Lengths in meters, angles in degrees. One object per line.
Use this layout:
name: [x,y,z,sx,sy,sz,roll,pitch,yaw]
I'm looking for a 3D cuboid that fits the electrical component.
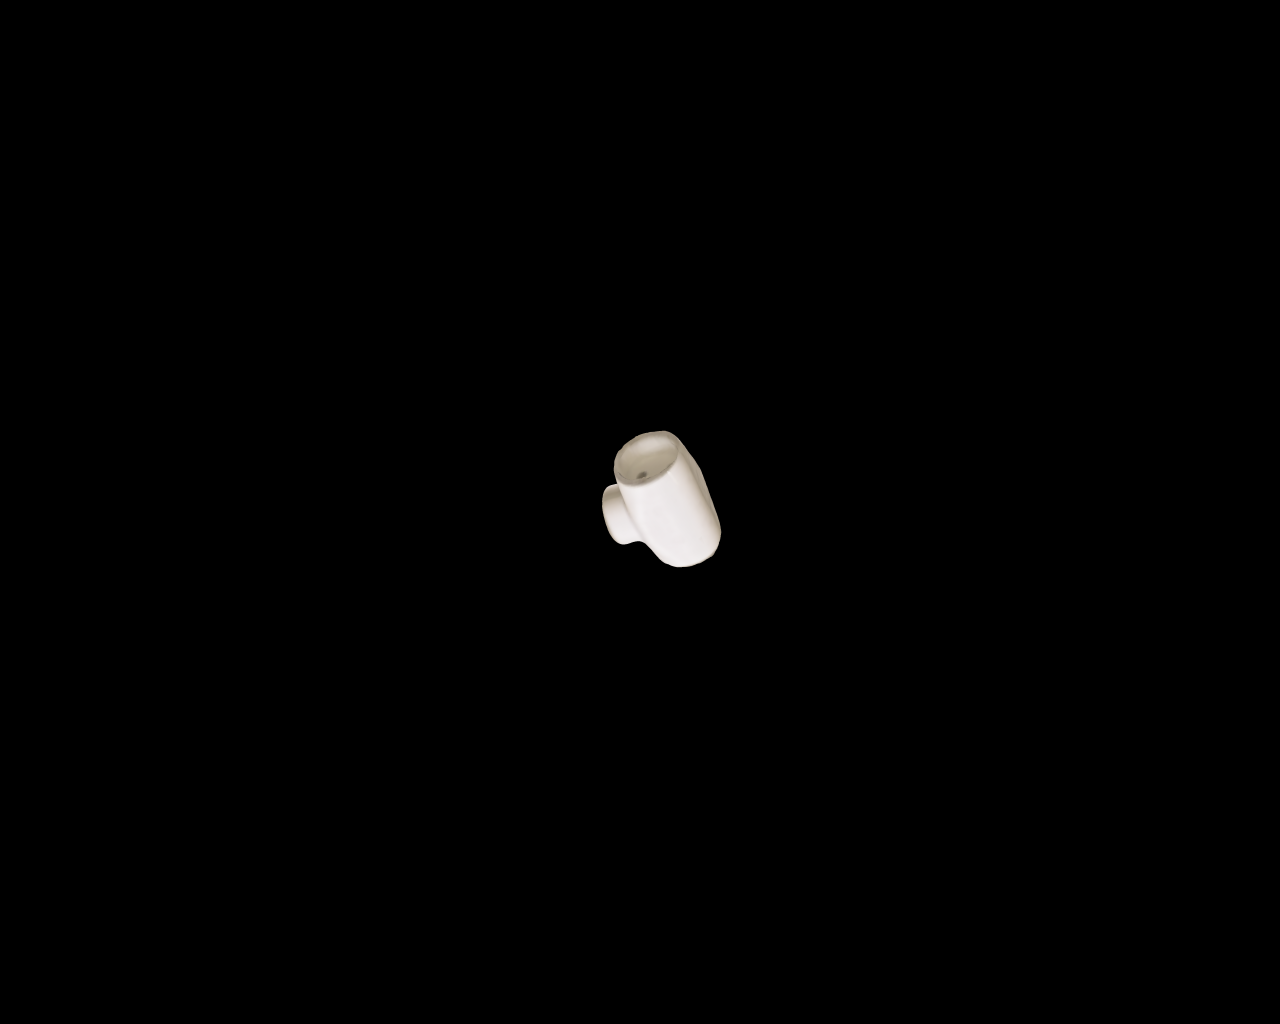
electrical component: [0.001,-0.003,0.650,0.079,0.044,0.077,-15,-46,15]
